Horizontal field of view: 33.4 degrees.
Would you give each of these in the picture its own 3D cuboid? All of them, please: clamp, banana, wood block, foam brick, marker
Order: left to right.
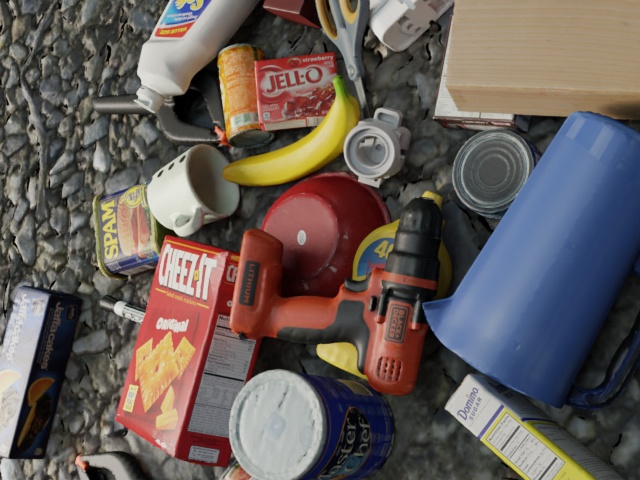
[{"bbox_3d":[-0.212,0.297,1.179,0.172,0.039,0.120,20,85,37],"label":"clamp"},{"bbox_3d":[-0.210,0.086,1.233,0.121,0.020,0.020,15,88,33],"label":"marker"},{"bbox_3d":[-0.175,-0.166,1.252,0.165,0.036,0.210,-46,61,11],"label":"clamp"},{"bbox_3d":[-0.020,-0.101,1.131,0.069,0.037,0.198,45,126,-12],"label":"banana"},{"bbox_3d":[-0.017,-0.279,1.173,0.053,0.051,0.078,21,91,32],"label":"foam brick"},{"bbox_3d":[0.224,-0.163,0.950,0.206,0.090,0.091,5,82,17],"label":"wood block"}]

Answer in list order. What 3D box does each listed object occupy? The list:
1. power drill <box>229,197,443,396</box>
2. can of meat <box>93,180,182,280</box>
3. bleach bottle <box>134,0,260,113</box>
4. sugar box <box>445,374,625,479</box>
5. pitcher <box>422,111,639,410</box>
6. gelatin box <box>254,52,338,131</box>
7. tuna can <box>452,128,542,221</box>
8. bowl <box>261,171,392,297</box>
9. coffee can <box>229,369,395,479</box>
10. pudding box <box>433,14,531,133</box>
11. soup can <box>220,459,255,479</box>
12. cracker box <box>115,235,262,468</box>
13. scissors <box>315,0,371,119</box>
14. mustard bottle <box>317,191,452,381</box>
[{"bbox_3d":[0.017,0.040,0.998,0.188,0.057,0.184,10,87,18],"label":"power drill"},{"bbox_3d":[-0.209,-0.013,1.232,0.084,0.057,0.102,-16,72,26],"label":"can of meat"},{"bbox_3d":[-0.127,-0.254,1.202,0.103,0.068,0.251,28,85,38],"label":"bleach bottle"},{"bbox_3d":[0.198,0.187,0.919,0.176,0.093,0.048,37,99,32],"label":"sugar box"},{"bbox_3d":[0.218,0.020,0.932,0.145,0.149,0.243,33,94,47],"label":"pitcher"},{"bbox_3d":[-0.024,-0.159,1.143,0.089,0.030,0.073,-5,75,1],"label":"gelatin box"},{"bbox_3d":[0.171,-0.063,1.023,0.086,0.033,0.086,-7,76,30],"label":"tuna can"},{"bbox_3d":[-0.007,0.001,1.106,0.162,0.055,0.162,-7,77,30],"label":"bowl"},{"bbox_3d":[-0.005,0.180,1.016,0.103,0.140,0.103,-7,76,30],"label":"coffee can"},{"bbox_3d":[0.165,-0.165,1.046,0.090,0.039,0.113,7,82,32],"label":"pudding box"},{"bbox_3d":[-0.047,0.268,1.066,0.102,0.068,0.068,39,100,31],"label":"soup can"},{"bbox_3d":[-0.133,0.110,1.116,0.164,0.072,0.214,11,86,58],"label":"cracker box"},{"bbox_3d":[0.043,-0.191,1.097,0.096,0.016,0.202,-44,64,57],"label":"scissors"},{"bbox_3d":[0.075,0.043,1.042,0.096,0.058,0.191,23,91,16],"label":"mustard bottle"}]
